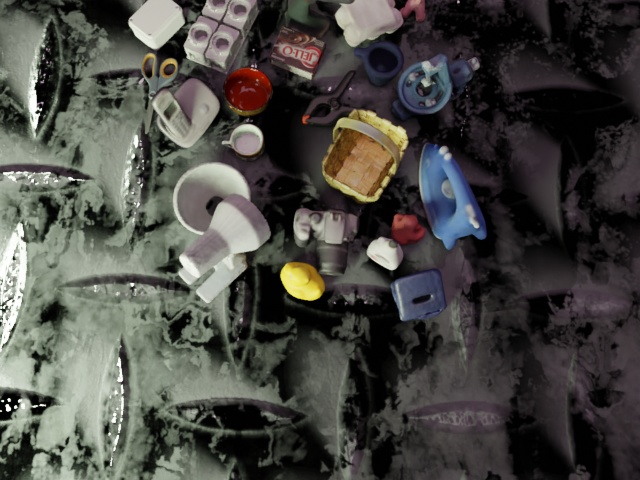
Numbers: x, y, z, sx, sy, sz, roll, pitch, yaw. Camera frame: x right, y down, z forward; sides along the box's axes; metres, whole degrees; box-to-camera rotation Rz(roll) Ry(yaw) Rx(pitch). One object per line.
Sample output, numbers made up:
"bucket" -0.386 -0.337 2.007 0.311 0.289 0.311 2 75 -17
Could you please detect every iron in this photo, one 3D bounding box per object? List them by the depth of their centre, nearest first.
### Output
"iron" 0.287 -0.119 1.255 0.118 0.141 0.258 -17 79 -5

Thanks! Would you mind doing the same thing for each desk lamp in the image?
"desk lamp" -0.201 0.020 1.172 0.118 0.213 0.203 43 80 7

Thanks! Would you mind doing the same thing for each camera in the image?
"camera" 0.011 0.004 1.240 0.143 0.101 0.137 4 78 -1

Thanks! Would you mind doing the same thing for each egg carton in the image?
"egg carton" 0.117 -0.533 1.374 0.150 0.069 0.107 -23 80 -7

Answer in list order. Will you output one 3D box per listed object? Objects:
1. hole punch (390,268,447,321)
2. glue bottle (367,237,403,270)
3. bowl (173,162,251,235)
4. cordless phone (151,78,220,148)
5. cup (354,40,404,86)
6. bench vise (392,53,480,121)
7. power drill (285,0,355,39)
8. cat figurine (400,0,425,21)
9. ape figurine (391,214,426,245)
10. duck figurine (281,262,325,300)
"hole punch" 0.216 0.119 1.228 0.108 0.091 0.101 -15 79 -5
"glue bottle" 0.143 0.021 1.204 0.078 0.173 0.037 28 79 4
"bowl" -0.233 -0.084 1.264 0.167 0.075 0.167 0 78 -2
"cordless phone" -0.298 -0.298 1.250 0.094 0.185 0.148 31 79 5
"cup" 0.131 -0.405 1.334 0.117 0.095 0.092 19 78 2
"bench vise" 0.259 -0.370 1.267 0.121 0.220 0.207 43 80 7
"power drill" -0.023 -0.549 1.301 0.229 0.208 0.076 29 79 4
"cat figurine" 0.237 -0.612 1.370 0.067 0.118 0.128 9 78 0
"ape figurine" 0.193 -0.029 1.258 0.076 0.092 0.078 -36 81 -9
"duck figurine" -0.037 0.084 1.229 0.104 0.086 0.077 35 79 6
